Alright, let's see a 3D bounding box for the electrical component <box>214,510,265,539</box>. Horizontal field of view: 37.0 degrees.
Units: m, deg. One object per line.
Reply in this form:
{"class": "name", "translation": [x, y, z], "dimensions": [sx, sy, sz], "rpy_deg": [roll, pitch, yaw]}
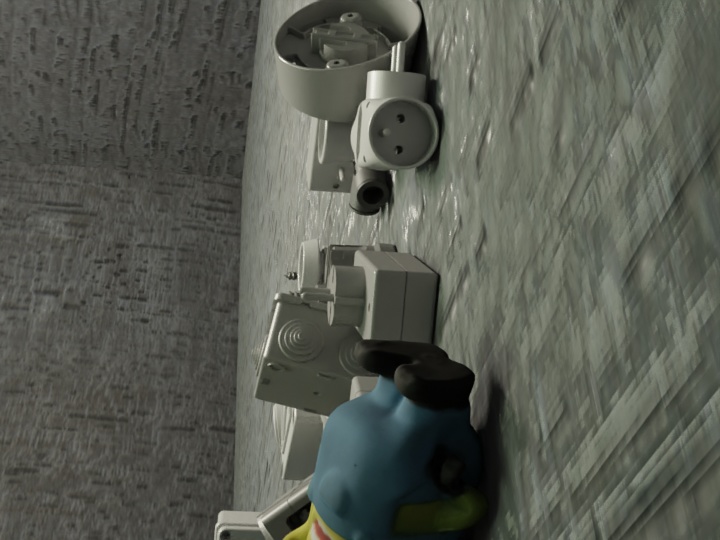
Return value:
{"class": "electrical component", "translation": [-0.078, 0.275, 0.963], "dimensions": [0.056, 0.109, 0.108], "rpy_deg": [-158, 72, -84]}

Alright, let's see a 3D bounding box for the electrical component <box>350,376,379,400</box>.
{"class": "electrical component", "translation": [0.020, 0.106, 0.596], "dimensions": [0.076, 0.047, 0.065], "rpy_deg": [-107, 22, -67]}

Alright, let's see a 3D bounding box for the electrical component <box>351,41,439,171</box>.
{"class": "electrical component", "translation": [0.022, -0.102, 0.673], "dimensions": [0.077, 0.043, 0.079], "rpy_deg": [-150, 64, -80]}

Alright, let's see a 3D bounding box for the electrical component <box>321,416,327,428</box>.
{"class": "electrical component", "translation": [-0.010, 0.117, 0.814], "dimensions": [0.040, 0.040, 0.046], "rpy_deg": [-96, 8, -47]}

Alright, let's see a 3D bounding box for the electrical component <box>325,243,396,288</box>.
{"class": "electrical component", "translation": [0.000, 0.000, 0.767], "dimensions": [0.040, 0.046, 0.040], "rpy_deg": [-177, 90, -81]}

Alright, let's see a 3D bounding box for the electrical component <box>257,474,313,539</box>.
{"class": "electrical component", "translation": [-0.039, 0.188, 0.805], "dimensions": [0.050, 0.056, 0.089], "rpy_deg": [54, -179, 4]}

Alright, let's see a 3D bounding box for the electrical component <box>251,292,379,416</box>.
{"class": "electrical component", "translation": [-0.025, 0.064, 0.737], "dimensions": [0.099, 0.100, 0.048], "rpy_deg": [111, 173, -63]}

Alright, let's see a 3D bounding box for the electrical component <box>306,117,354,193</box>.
{"class": "electrical component", "translation": [-0.016, -0.101, 0.907], "dimensions": [0.075, 0.047, 0.083], "rpy_deg": [-100, 16, -57]}

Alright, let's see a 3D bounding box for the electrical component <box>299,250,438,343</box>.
{"class": "electrical component", "translation": [0.001, 0.016, 0.658], "dimensions": [0.083, 0.076, 0.047], "rpy_deg": [-131, 45, -78]}

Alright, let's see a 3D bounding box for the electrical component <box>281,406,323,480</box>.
{"class": "electrical component", "translation": [-0.036, 0.111, 0.927], "dimensions": [0.108, 0.056, 0.108], "rpy_deg": [104, 166, -51]}

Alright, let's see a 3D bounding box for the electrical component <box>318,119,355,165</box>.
{"class": "electrical component", "translation": [0.000, -0.096, 0.775], "dimensions": [0.045, 0.055, 0.045], "rpy_deg": [-177, 90, -81]}

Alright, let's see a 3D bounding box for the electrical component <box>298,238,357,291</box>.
{"class": "electrical component", "translation": [-0.021, -0.001, 0.870], "dimensions": [0.066, 0.055, 0.048], "rpy_deg": [-127, 41, -77]}

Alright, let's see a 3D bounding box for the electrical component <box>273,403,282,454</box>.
{"class": "electrical component", "translation": [-0.052, 0.149, 1.072], "dimensions": [0.099, 0.064, 0.099], "rpy_deg": [-7, -90, -89]}

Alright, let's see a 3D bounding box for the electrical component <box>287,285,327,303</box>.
{"class": "electrical component", "translation": [-0.023, 0.033, 0.791], "dimensions": [0.043, 0.081, 0.043], "rpy_deg": [-177, 90, -81]}

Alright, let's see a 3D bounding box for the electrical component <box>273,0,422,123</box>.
{"class": "electrical component", "translation": [-0.009, -0.148, 0.734], "dimensions": [0.064, 0.099, 0.099], "rpy_deg": [93, 174, -45]}
